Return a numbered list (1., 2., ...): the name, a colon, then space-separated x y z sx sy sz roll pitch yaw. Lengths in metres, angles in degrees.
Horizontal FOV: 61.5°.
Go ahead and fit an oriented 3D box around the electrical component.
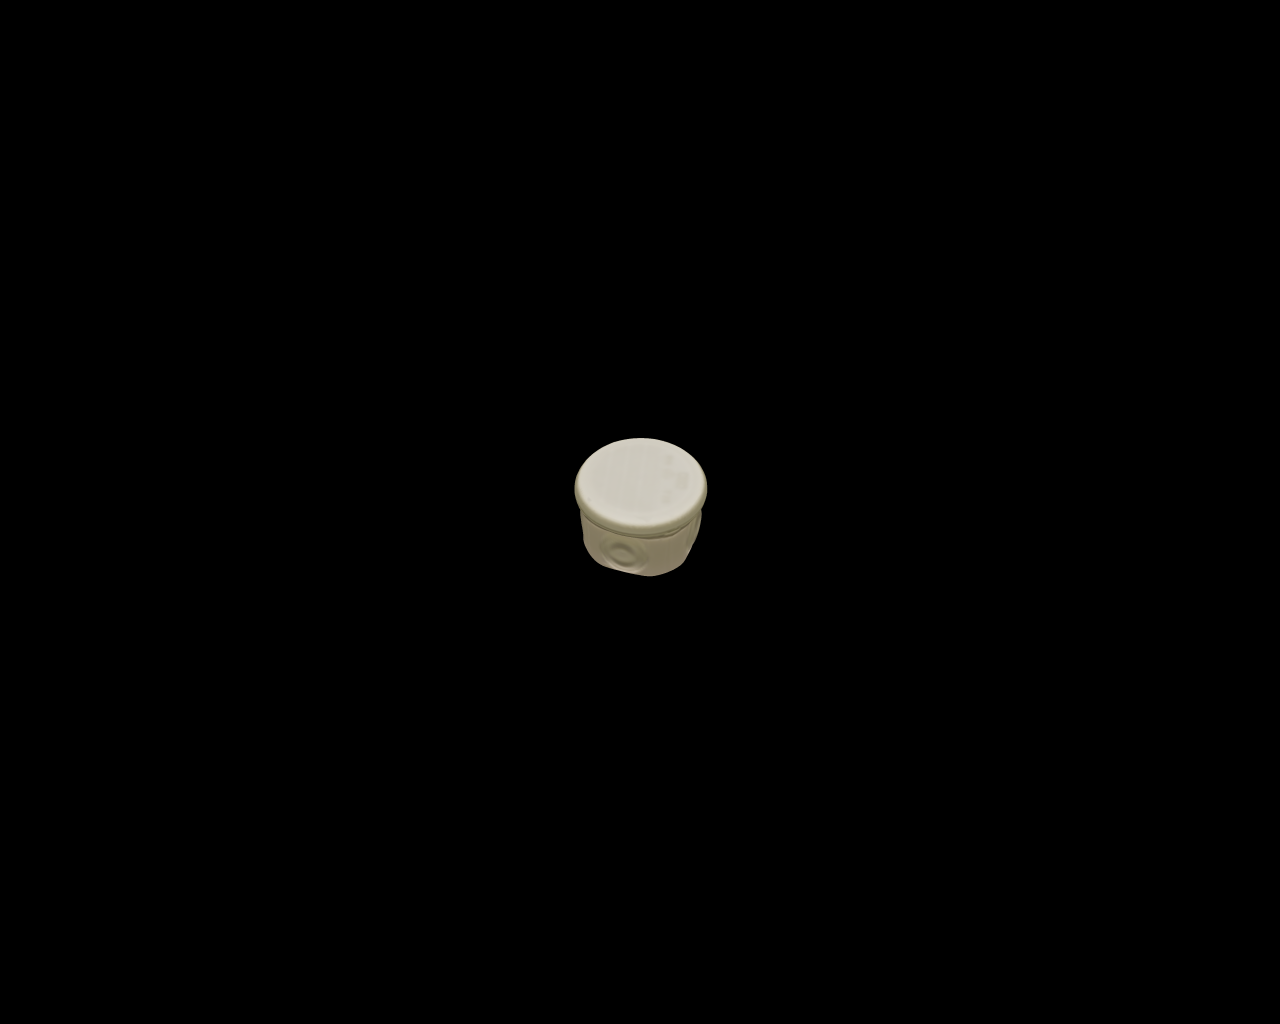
1. electrical component: 0.001 -0.003 0.650 0.080 0.080 0.050 0 -44 0
